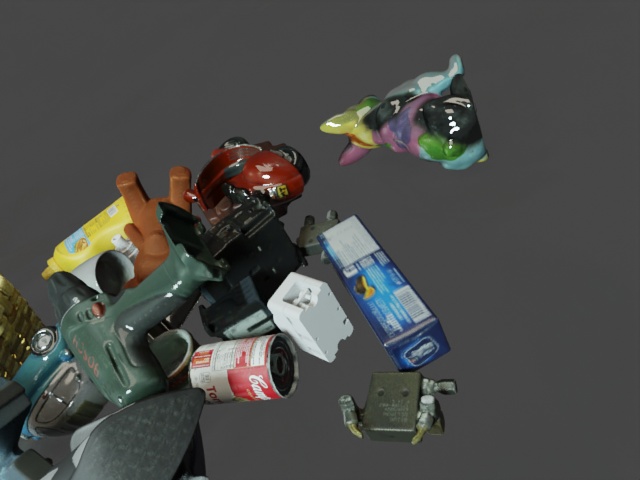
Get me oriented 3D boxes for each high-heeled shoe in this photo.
[{"bbox_3d":[-0.215,0.229,0.491,0.249,0.086,0.145,-35,-2,-35],"label":"high-heeled shoe"}]

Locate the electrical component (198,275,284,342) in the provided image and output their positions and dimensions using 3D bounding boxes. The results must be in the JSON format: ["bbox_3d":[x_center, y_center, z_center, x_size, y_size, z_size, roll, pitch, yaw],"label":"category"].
[{"bbox_3d":[-0.075,0.083,0.641,0.119,0.074,0.048,-34,40,1],"label":"electrical component"}]

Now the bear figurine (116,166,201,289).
[{"bbox_3d":[-0.241,-0.010,0.801,0.120,0.131,0.196,-7,33,-8],"label":"bear figurine"}]

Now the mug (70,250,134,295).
[{"bbox_3d":[-0.345,0.078,0.814,0.107,0.080,0.109,-19,44,28],"label":"mug"}]

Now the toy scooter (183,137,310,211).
[{"bbox_3d":[-0.111,-0.083,0.748,0.184,0.075,0.135,22,52,38],"label":"toy scooter"}]

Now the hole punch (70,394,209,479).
[{"bbox_3d":[-0.177,0.233,0.546,0.142,0.092,0.116,-21,63,-3],"label":"hole punch"}]

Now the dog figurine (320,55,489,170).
[{"bbox_3d":[0.112,-0.154,0.760,0.219,0.108,0.192,-18,43,21],"label":"dog figurine"}]

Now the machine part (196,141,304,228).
[{"bbox_3d":[-0.111,-0.087,0.859,0.179,0.056,0.179,-16,40,14],"label":"machine part"}]

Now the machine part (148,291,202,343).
[{"bbox_3d":[-0.188,0.087,0.715,0.084,0.039,0.139,36,83,35],"label":"machine part"}]

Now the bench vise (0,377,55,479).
[{"bbox_3d":[-0.364,0.266,0.551,0.240,0.223,0.129,-49,13,15],"label":"bench vise"}]

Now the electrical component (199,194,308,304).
[{"bbox_3d":[-0.094,0.028,0.680,0.134,0.114,0.058,-44,37,-16],"label":"electrical component"}]

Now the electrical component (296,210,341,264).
[{"bbox_3d":[-0.001,-0.002,0.728,0.063,0.021,0.094,-13,43,19],"label":"electrical component"}]

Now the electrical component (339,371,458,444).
[{"bbox_3d":[0.070,0.156,0.499,0.102,0.045,0.078,-2,48,29],"label":"electrical component"}]

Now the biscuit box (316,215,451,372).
[{"bbox_3d":[0.064,0.054,0.597,0.059,0.062,0.203,-30,40,-1],"label":"biscuit box"}]

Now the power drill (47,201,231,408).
[{"bbox_3d":[-0.213,0.056,0.607,0.207,0.086,0.232,-44,59,4],"label":"power drill"}]

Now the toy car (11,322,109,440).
[{"bbox_3d":[-0.316,0.183,0.663,0.103,0.109,0.161,25,71,26],"label":"toy car"}]
